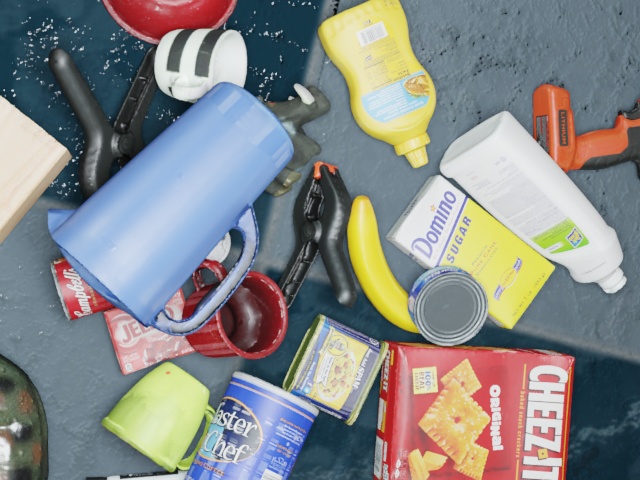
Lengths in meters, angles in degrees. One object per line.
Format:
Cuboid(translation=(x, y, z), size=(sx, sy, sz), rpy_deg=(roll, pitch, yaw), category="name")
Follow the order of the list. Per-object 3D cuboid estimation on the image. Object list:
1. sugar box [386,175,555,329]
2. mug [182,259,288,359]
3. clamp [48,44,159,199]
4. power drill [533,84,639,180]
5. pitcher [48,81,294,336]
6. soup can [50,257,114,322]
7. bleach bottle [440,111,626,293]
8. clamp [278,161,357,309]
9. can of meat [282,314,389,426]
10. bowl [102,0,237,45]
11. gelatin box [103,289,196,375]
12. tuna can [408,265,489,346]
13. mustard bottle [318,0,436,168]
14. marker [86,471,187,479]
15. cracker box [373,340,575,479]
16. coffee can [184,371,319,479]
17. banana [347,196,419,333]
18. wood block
Cuboid(translation=(0.173, 0.014, 1.229), size=(0.176, 0.048, 0.093), rpy_deg=(37, 84, -10), category="sugar box")
Cuboid(translation=(-0.101, 0.074, 1.145), size=(0.093, 0.082, 0.117), rpy_deg=(-40, 107, -37), category="mug")
Cuboid(translation=(-0.224, -0.107, 1.122), size=(0.036, 0.164, 0.210), rpy_deg=(8, 97, 33), category="clamp")
Cuboid(translation=(0.347, -0.146, 1.255), size=(0.187, 0.057, 0.184), rpy_deg=(-2, 91, -11), category="power drill")
Cuboid(translation=(-0.134, -0.033, 1.064), size=(0.242, 0.145, 0.149), rpy_deg=(-47, 135, -11), category="pitcher")
Cuboid(translation=(-0.229, 0.040, 1.142), size=(0.102, 0.068, 0.068), rpy_deg=(-17, 93, -11), category="soup can")
Cuboid(translation=(0.257, -0.029, 1.229), size=(0.250, 0.103, 0.068), rpy_deg=(45, 45, -15), category="bleach bottle")
Cuboid(translation=(-0.008, 0.001, 1.183), size=(0.039, 0.120, 0.171), rpy_deg=(23, 61, -47), category="clamp")
Cuboid(translation=(0.016, 0.143, 1.194), size=(0.084, 0.057, 0.102), rpy_deg=(26, 85, -8), category="can of meat")
Cuboid(translation=(-0.162, -0.295, 1.160), size=(0.162, 0.055, 0.162), rpy_deg=(0, 90, -10), category="bowl")
Cuboid(translation=(-0.185, 0.099, 1.169), size=(0.089, 0.030, 0.073), rpy_deg=(-17, 93, -10), category="gelatin box")
Cuboid(translation=(0.141, 0.072, 1.186), size=(0.086, 0.034, 0.086), rpy_deg=(-3, 106, -10), category="tuna can")
Cuboid(translation=(0.077, -0.172, 1.203), size=(0.096, 0.058, 0.191), rpy_deg=(-24, 94, -10), category="mustard bottle")
Cuboid(translation=(-0.201, 0.266, 1.172), size=(0.121, 0.020, 0.020), rpy_deg=(-2, 91, -11), category="marker")
Cuboid(translation=(0.175, 0.203, 1.217), size=(0.213, 0.072, 0.164), rpy_deg=(5, 90, -11), category="cracker box")
Cuboid(translation=(-0.076, 0.226, 1.144), size=(0.102, 0.103, 0.140), rpy_deg=(27, 77, -10), category="coffee can")
Cuboid(translation=(0.079, 0.041, 1.204), size=(0.069, 0.037, 0.197), rpy_deg=(-39, 109, 1), category="banana")
Cuboid(translation=(-0.359, -0.039, 1.105), size=(0.090, 0.091, 0.206), rpy_deg=(39, 84, -8), category="wood block")
